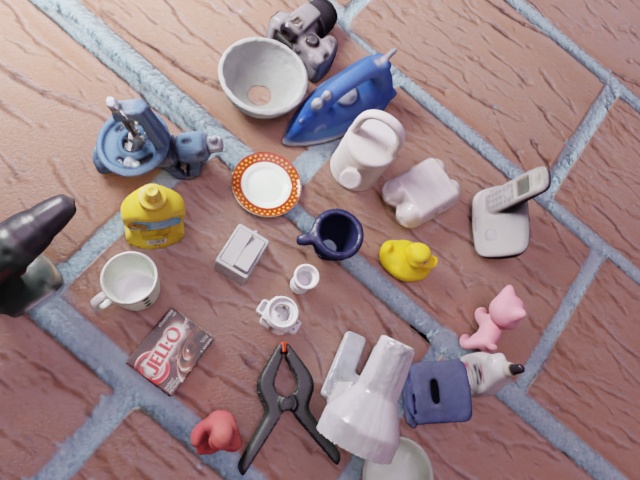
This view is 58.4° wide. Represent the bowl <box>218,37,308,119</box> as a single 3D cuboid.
[{"bbox_3d":[-0.111,-0.294,1.086,0.168,0.074,0.167,5,71,-13],"label":"bowl"}]

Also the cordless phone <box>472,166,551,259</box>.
[{"bbox_3d":[0.365,-0.050,1.074,0.094,0.185,0.147,4,71,-13],"label":"cordless phone"}]

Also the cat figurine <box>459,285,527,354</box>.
[{"bbox_3d":[0.323,0.150,1.034,0.067,0.117,0.128,33,67,-2],"label":"cat figurine"}]

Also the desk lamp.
[{"bbox_3d":[0.070,0.234,0.887,0.118,0.213,0.203,25,68,-5],"label":"desk lamp"}]

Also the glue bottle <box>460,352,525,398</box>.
[{"bbox_3d":[0.295,0.224,0.972,0.037,0.173,0.078,-8,74,-17],"label":"glue bottle"}]

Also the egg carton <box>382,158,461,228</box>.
[{"bbox_3d":[0.196,-0.090,1.104,0.150,0.069,0.107,-31,82,-22],"label":"egg carton"}]

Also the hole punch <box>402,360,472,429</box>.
[{"bbox_3d":[0.197,0.263,0.977,0.101,0.091,0.108,0,72,-15],"label":"hole punch"}]

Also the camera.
[{"bbox_3d":[-0.013,-0.416,1.138,0.143,0.100,0.137,42,67,1],"label":"camera"}]

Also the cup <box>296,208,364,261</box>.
[{"bbox_3d":[0.009,0.004,1.010,0.118,0.095,0.091,-9,75,-17],"label":"cup"}]

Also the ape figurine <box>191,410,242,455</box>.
[{"bbox_3d":[-0.153,0.298,0.871,0.078,0.092,0.076,30,67,-4],"label":"ape figurine"}]

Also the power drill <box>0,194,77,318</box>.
[{"bbox_3d":[-0.438,0.037,0.817,0.230,0.208,0.075,-41,86,-23],"label":"power drill"}]

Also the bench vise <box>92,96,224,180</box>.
[{"bbox_3d":[-0.266,-0.177,0.927,0.208,0.219,0.121,-21,78,-20],"label":"bench vise"}]

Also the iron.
[{"bbox_3d":[0.041,-0.273,1.083,0.259,0.141,0.118,-37,85,-22],"label":"iron"}]

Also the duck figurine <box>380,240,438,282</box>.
[{"bbox_3d":[0.166,0.030,1.048,0.104,0.086,0.077,25,68,-6],"label":"duck figurine"}]

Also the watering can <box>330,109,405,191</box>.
[{"bbox_3d":[0.089,-0.163,1.032,0.101,0.194,0.173,12,70,-11],"label":"watering can"}]
